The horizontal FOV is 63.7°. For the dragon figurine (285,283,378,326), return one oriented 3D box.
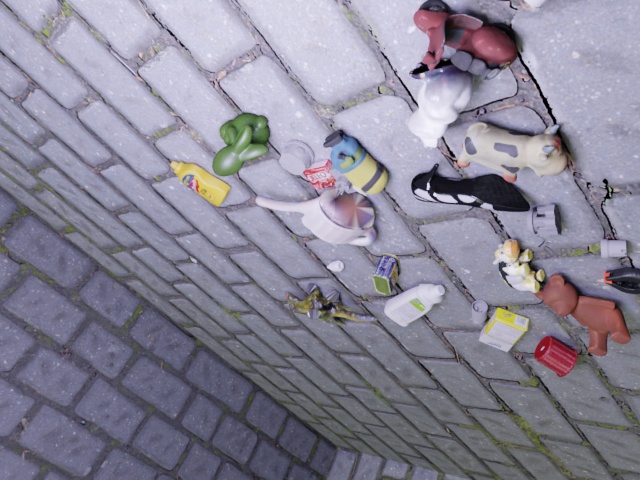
[{"bbox_3d":[0.036,0.264,1.906,0.412,0.124,0.239,17,165,22],"label":"dragon figurine"}]

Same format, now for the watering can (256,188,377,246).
[{"bbox_3d":[0.004,-0.069,1.379,0.347,0.106,0.221,22,156,-10],"label":"watering can"}]

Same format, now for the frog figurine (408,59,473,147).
[{"bbox_3d":[0.219,-0.241,0.935,0.122,0.140,0.156,-9,118,6],"label":"frog figurine"}]
